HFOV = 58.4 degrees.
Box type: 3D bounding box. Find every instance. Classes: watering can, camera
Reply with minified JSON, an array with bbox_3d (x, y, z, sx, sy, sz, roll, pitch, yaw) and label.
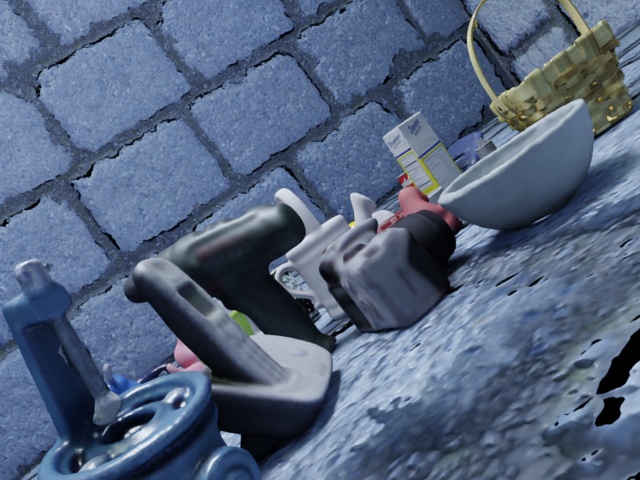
[{"bbox_3d":[0.007,0.003,0.815,0.173,0.194,0.100,-38,2,-29],"label":"watering can"},{"bbox_3d":[0.078,0.017,0.597,0.137,0.101,0.143,-37,2,-19],"label":"camera"}]

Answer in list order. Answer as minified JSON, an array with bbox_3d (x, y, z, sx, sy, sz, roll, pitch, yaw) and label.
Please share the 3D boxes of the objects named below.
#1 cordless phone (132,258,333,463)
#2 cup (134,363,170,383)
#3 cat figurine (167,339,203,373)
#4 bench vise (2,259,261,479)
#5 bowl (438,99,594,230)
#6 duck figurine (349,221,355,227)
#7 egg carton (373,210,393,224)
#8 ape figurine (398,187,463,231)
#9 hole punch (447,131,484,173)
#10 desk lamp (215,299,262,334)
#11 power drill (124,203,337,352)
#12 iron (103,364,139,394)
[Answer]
[{"bbox_3d":[-0.074,0.081,0.496,0.094,0.185,0.147,-36,2,6],"label":"cordless phone"},{"bbox_3d":[-0.278,0.271,0.961,0.118,0.095,0.091,-37,2,-1],"label":"cup"},{"bbox_3d":[-0.224,0.215,0.997,0.067,0.118,0.128,-36,2,18],"label":"cat figurine"},{"bbox_3d":[-0.167,0.132,0.399,0.207,0.220,0.122,-36,2,23],"label":"bench vise"},{"bbox_3d":[0.205,-0.060,0.570,0.167,0.075,0.167,-36,2,2],"label":"bowl"},{"bbox_3d":[0.085,0.002,1.106,0.077,0.086,0.104,-36,2,9],"label":"duck figurine"},{"bbox_3d":[0.100,-0.003,1.217,0.150,0.069,0.107,-37,2,-6],"label":"egg carton"},{"bbox_3d":[0.147,-0.037,0.809,0.076,0.092,0.077,-38,3,-36],"label":"ape figurine"},{"bbox_3d":[0.271,-0.138,1.070,0.101,0.091,0.108,-38,3,-43],"label":"hole punch"},{"bbox_3d":[-0.173,0.115,1.067,0.203,0.213,0.118,-36,2,10],"label":"desk lamp"},{"bbox_3d":[-0.091,0.073,0.661,0.229,0.208,0.076,-36,2,14],"label":"power drill"},{"bbox_3d":[-0.289,0.257,0.773,0.257,0.141,0.119,-35,3,40],"label":"iron"}]
